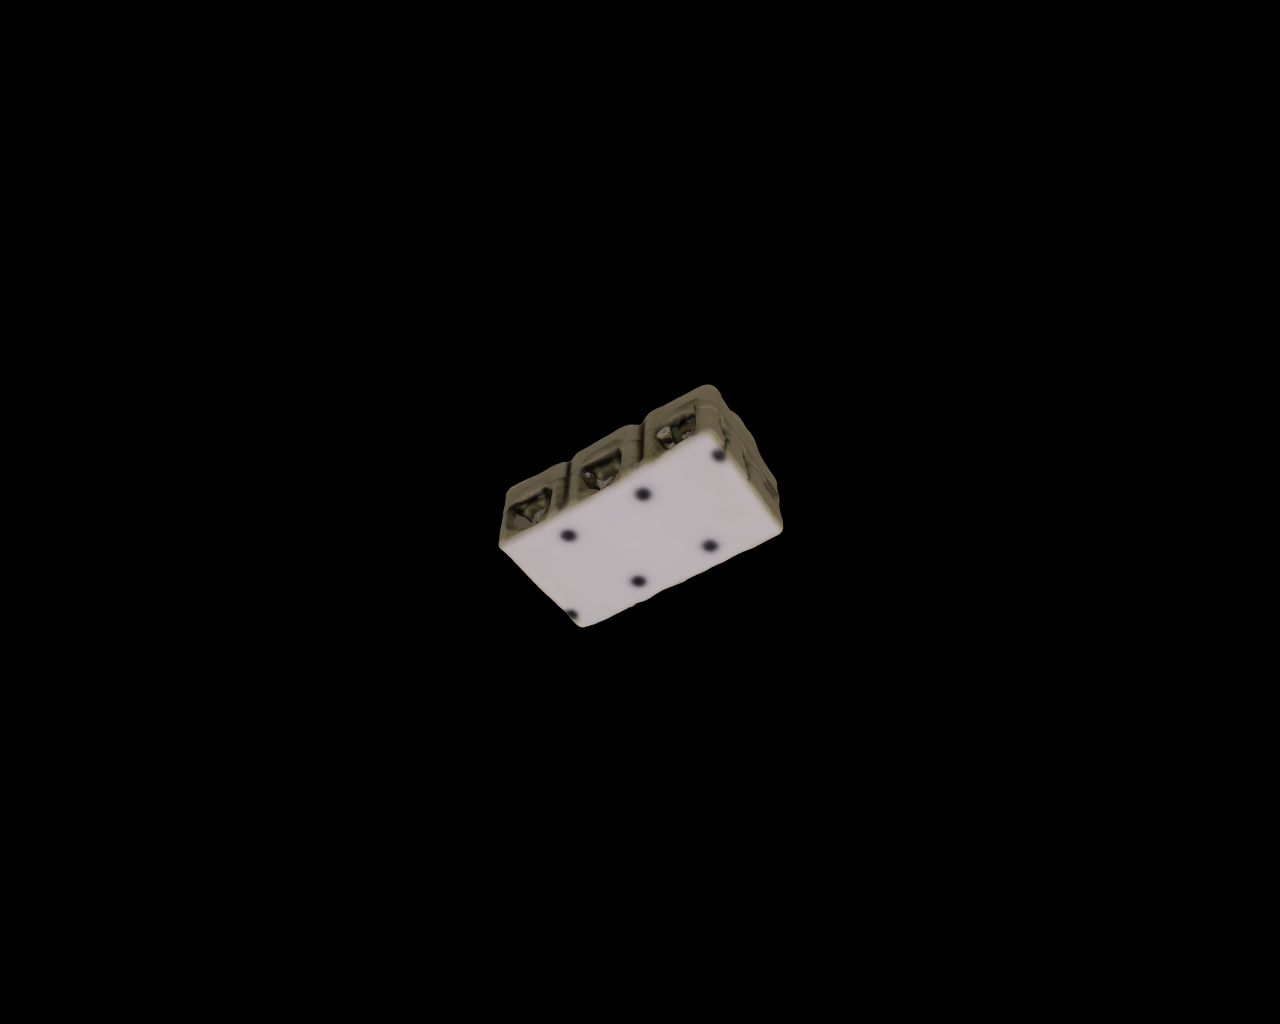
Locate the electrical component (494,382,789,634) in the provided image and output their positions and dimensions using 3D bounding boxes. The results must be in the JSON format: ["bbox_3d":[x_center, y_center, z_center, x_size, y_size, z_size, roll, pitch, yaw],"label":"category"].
[{"bbox_3d":[0.001,-0.003,0.650,0.150,0.089,0.062,-27,33,19],"label":"electrical component"}]
